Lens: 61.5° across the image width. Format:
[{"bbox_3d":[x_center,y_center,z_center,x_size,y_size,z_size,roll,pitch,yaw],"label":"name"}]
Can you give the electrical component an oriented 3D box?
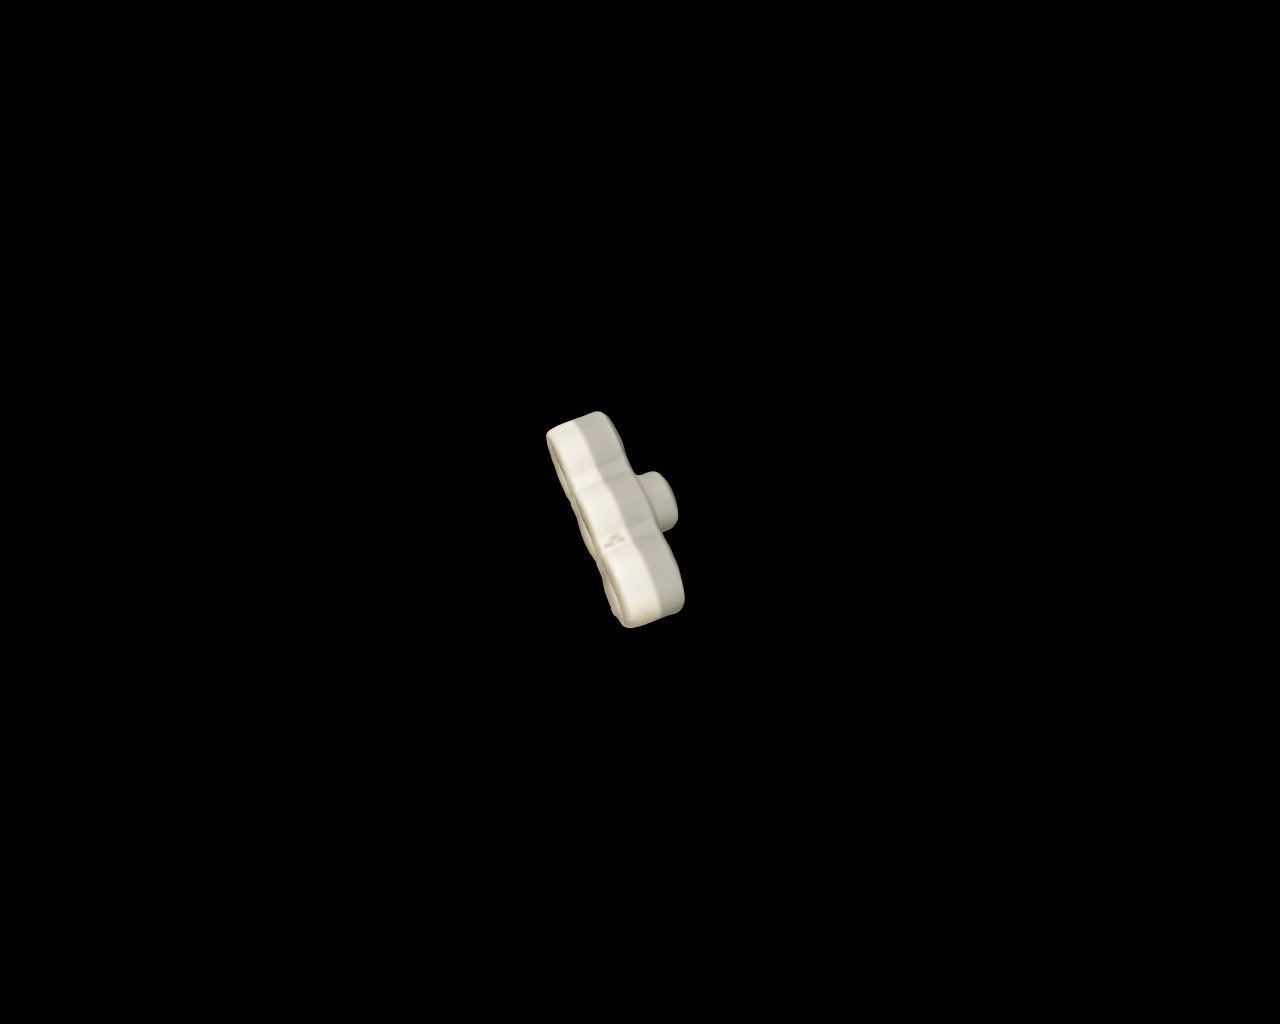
[{"bbox_3d":[0.001,-0.003,0.650,0.074,0.138,0.052,-20,-24,-9],"label":"electrical component"}]
